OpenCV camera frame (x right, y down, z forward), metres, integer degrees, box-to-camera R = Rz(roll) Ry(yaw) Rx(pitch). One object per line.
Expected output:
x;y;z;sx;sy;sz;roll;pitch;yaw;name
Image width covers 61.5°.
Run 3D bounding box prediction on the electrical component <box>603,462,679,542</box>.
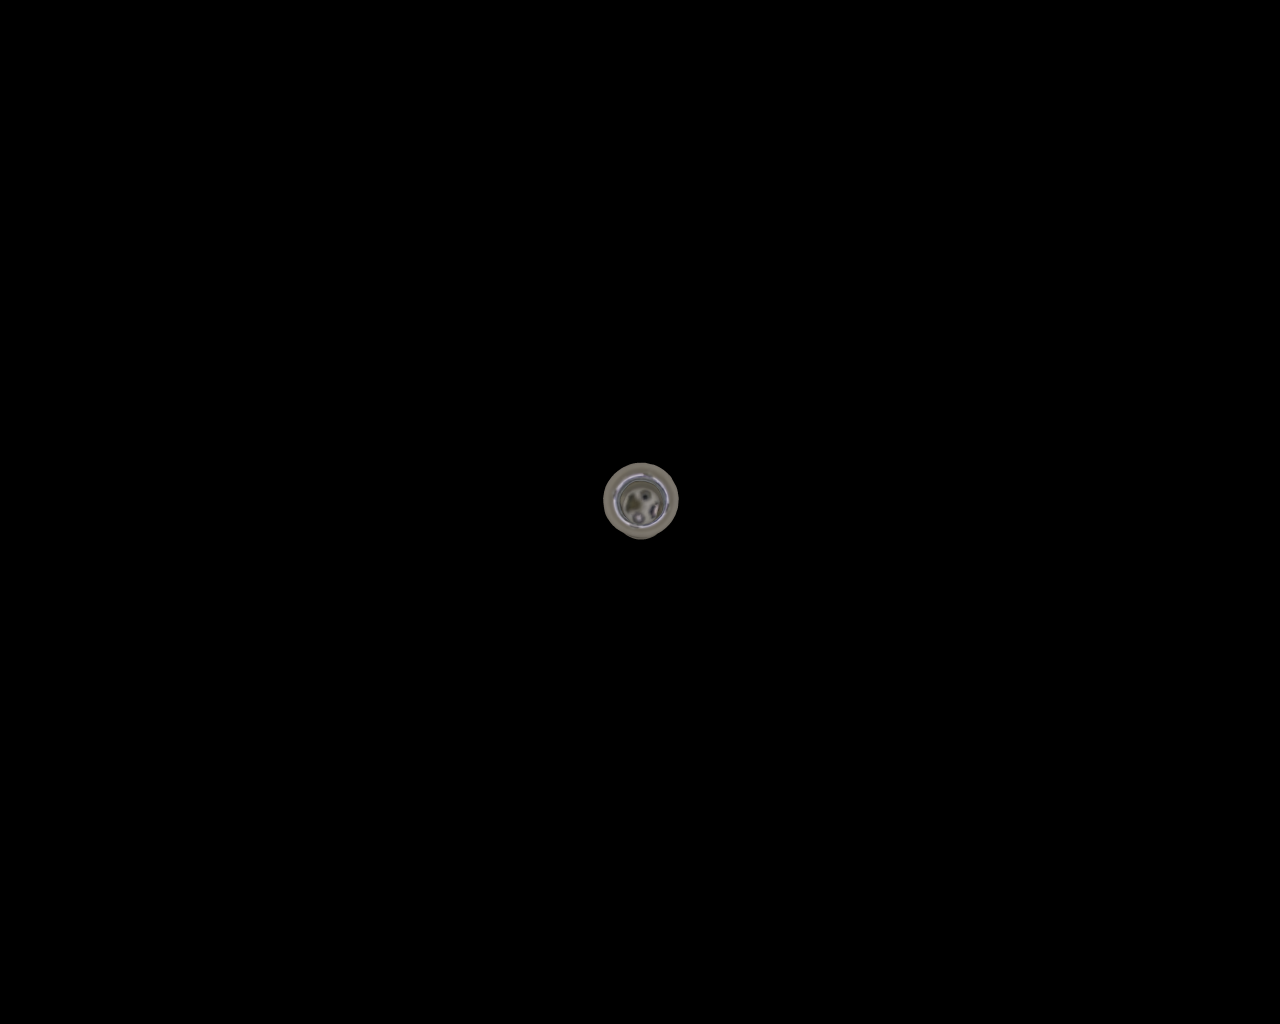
0.001;-0.003;0.650;0.044;0.044;0.065;0;-9;0;electrical component
